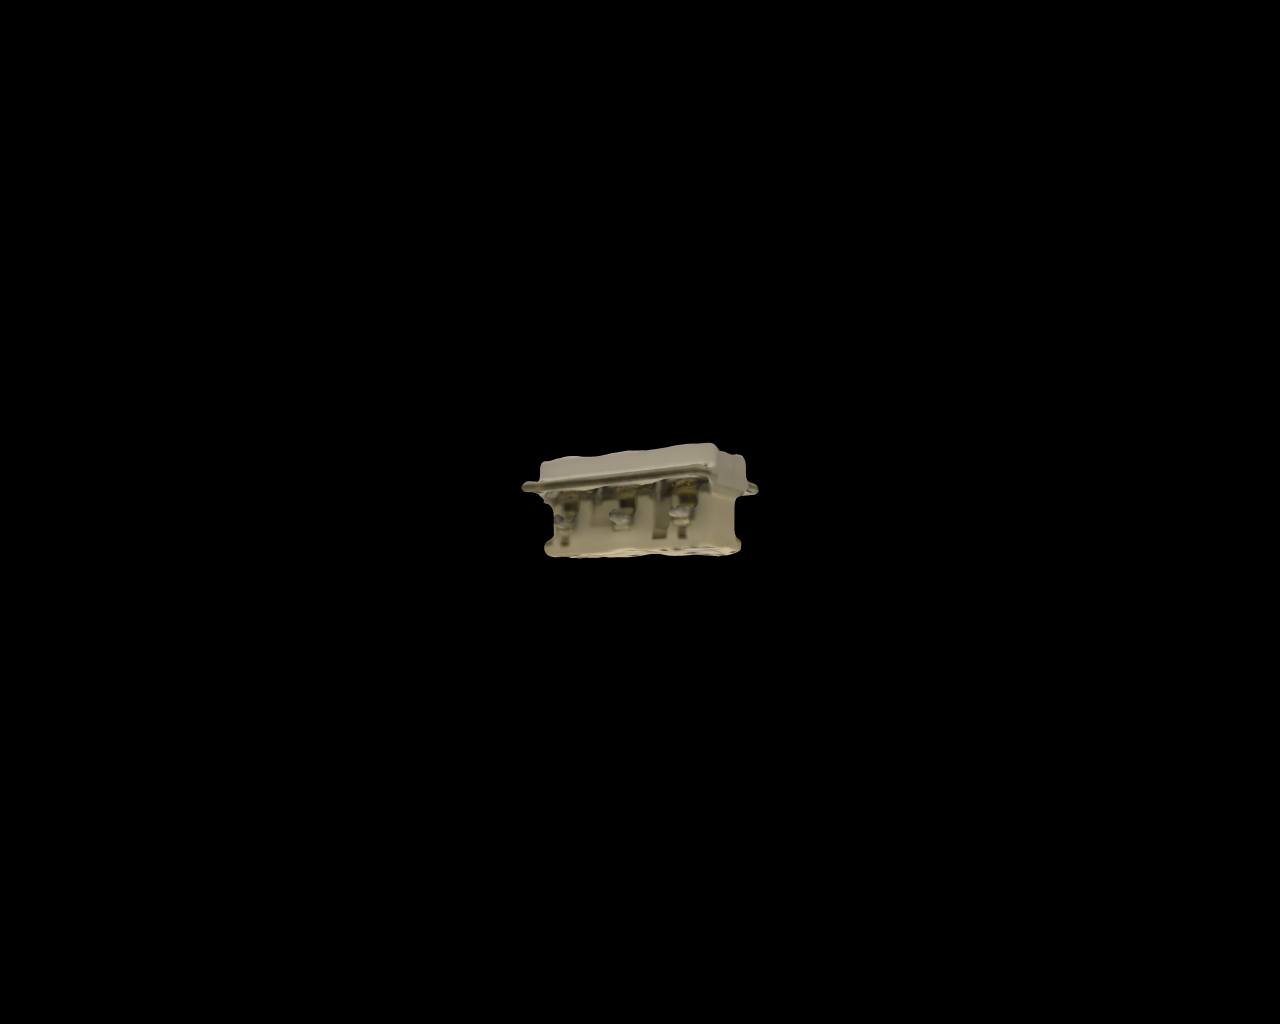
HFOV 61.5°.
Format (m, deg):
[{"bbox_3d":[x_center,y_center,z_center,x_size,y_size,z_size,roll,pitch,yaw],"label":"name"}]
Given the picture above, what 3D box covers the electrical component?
[{"bbox_3d":[0.001,-0.003,0.650,0.121,0.063,0.079,-4,-7,29],"label":"electrical component"}]
